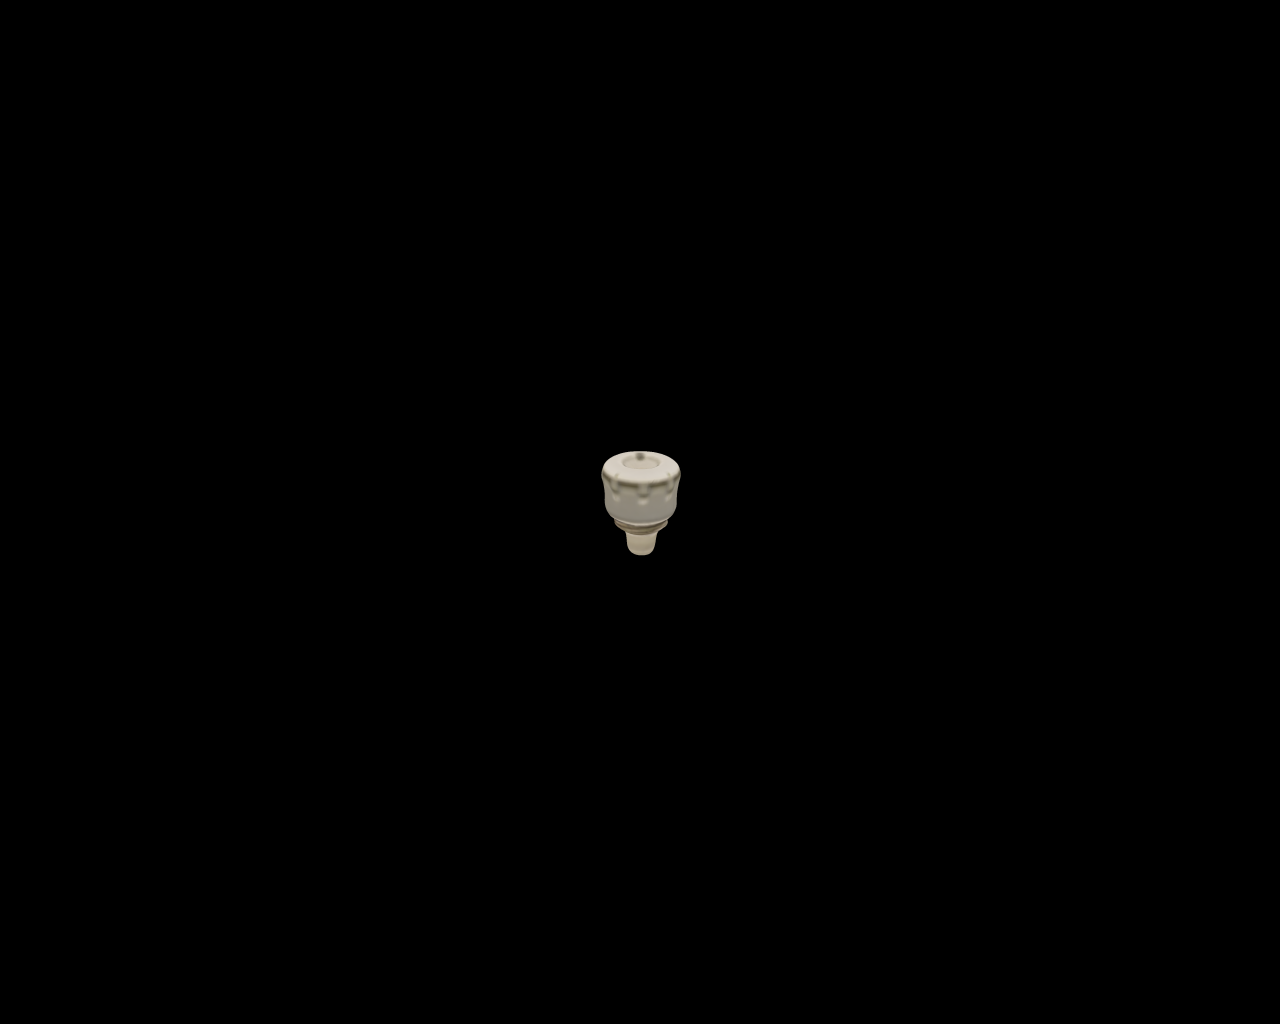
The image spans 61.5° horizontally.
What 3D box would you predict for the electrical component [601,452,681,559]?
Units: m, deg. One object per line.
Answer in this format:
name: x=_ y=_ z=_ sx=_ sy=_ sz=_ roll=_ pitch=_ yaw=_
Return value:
electrical component: x=0.001 y=-0.003 z=0.650 sx=0.048 sy=0.062 sz=0.048 roll=0 pitch=24 yaw=0
